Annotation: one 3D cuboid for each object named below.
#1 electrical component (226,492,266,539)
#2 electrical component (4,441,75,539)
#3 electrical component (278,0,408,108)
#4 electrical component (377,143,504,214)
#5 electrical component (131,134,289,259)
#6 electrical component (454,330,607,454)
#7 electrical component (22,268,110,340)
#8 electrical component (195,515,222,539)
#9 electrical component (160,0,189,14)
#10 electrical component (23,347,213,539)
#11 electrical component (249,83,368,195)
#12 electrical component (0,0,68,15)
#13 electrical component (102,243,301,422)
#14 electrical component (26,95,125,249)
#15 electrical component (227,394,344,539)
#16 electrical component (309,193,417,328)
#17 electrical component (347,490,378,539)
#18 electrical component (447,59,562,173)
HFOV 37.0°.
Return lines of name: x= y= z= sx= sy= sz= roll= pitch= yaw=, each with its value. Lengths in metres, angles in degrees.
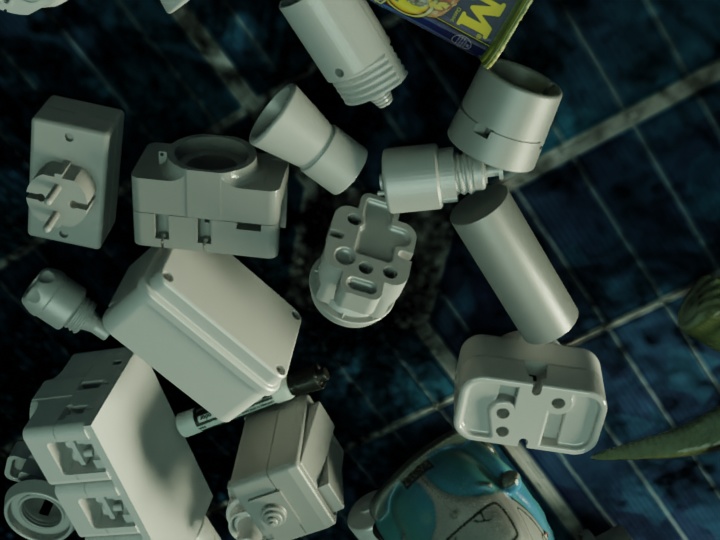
electrical component: x=-0.079 y=0.184 z=0.802 sx=0.048 sy=0.062 sz=0.048 roll=3 pitch=122 yaw=4
electrical component: x=-0.232 y=0.166 z=0.809 sx=0.078 sy=0.057 sz=0.058 roll=19 pitch=122 yaw=-6
electrical component: x=-0.006 y=-0.127 z=0.611 sx=0.043 sy=0.043 sz=0.081 roll=-26 pitch=116 yaw=20
electrical component: x=0.047 y=-0.057 z=0.651 sx=0.078 sy=0.040 sz=0.040 roll=-5 pitch=121 yaw=8
electrical component: x=-0.091 y=-0.047 z=0.665 sx=0.089 sy=0.050 sz=0.055 roll=6 pitch=122 yaw=2
electrical component: x=0.112 y=0.079 z=0.719 sx=0.095 sy=0.059 sz=0.053 roll=8 pitch=122 yaw=0
electrical component: x=-0.196 y=0.026 z=0.731 sx=0.061 sy=0.035 sz=0.035 roll=37 pitch=118 yaw=-19
electrical component: x=-0.134 y=0.218 z=0.834 sx=0.055 sy=0.055 sz=0.047 roll=-19 pitch=122 yaw=17
electrical component: x=-0.109 y=-0.180 z=0.590 sx=0.044 sy=0.044 sz=0.065 roll=-31 pitch=110 yaw=22
electrical component: x=-0.171 y=0.140 z=0.764 sx=0.062 sy=0.089 sz=0.150 roll=-8 pitch=121 yaw=18
electrical component: x=-0.028 y=-0.076 z=0.648 sx=0.065 sy=0.044 sz=0.044 roll=35 pitch=119 yaw=-21
electrical component: x=-0.181 y=-0.183 z=0.588 sx=0.080 sy=0.051 sz=0.080 roll=3 pitch=122 yaw=4
electrical component: x=-0.099 y=0.032 z=0.700 sx=0.113 sy=0.078 sz=0.057 roll=42 pitch=120 yaw=-19
electrical component: x=-0.179 y=-0.051 z=0.656 sx=0.047 sy=0.075 sz=0.083 roll=12 pitch=122 yaw=-2
electrical component: x=-0.047 y=0.142 z=0.752 sx=0.061 sy=0.096 sz=0.061 roll=-22 pitch=116 yaw=15
electrical component: x=0.000 y=0.000 z=0.675 sx=0.058 sy=0.078 sz=0.057 roll=17 pitch=144 yaw=-5
electrical component: x=0.023 y=0.202 z=0.816 sx=0.040 sy=0.040 sz=0.078 roll=-26 pitch=117 yaw=20
electrical component: x=0.085 y=-0.090 z=0.620 sx=0.055 sy=0.055 sz=0.047 roll=19 pitch=118 yaw=-6
